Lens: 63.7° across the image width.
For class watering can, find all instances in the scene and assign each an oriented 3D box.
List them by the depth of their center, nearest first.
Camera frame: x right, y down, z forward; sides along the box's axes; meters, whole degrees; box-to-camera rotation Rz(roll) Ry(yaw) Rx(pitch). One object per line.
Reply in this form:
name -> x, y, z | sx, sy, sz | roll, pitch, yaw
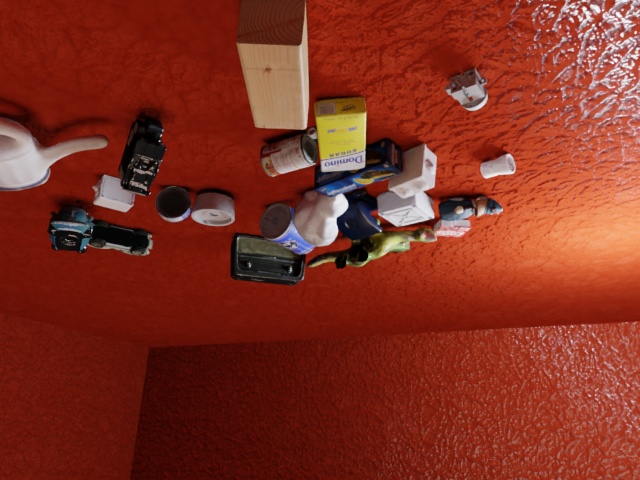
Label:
watering can -> -0.598, -0.174, 1.032 | 0.347, 0.106, 0.221 | 6, -21, -13

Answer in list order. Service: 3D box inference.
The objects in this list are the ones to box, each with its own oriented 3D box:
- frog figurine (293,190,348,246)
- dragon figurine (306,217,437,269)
frog figurine -> 0.004, -0.063, 1.253 | 0.123, 0.139, 0.156 | -6, -20, -19
dragon figurine -> 0.167, 0.030, 1.546 | 0.242, 0.124, 0.406 | 8, -20, -40
